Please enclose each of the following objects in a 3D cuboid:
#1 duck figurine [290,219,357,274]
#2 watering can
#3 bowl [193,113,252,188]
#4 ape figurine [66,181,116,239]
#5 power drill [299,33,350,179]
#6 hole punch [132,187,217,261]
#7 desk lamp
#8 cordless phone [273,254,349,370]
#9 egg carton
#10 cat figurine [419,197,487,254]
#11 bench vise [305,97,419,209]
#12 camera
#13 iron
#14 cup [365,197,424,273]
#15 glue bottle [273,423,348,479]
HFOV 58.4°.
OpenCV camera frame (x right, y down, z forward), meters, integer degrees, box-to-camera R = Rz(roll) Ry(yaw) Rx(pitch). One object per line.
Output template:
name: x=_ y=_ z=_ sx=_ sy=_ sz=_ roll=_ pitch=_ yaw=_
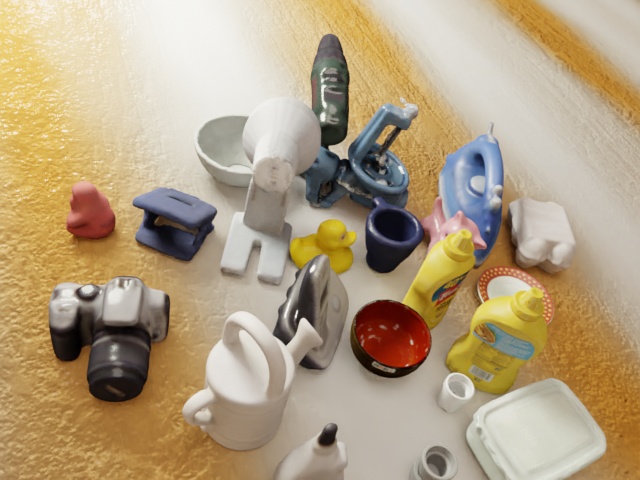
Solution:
duck figurine: x=0.008 y=0.003 z=0.890 sx=0.105 sy=0.086 sz=0.077 roll=5 pitch=47 yaw=-11
watering can: x=-0.075 y=0.148 z=0.655 sx=0.100 sy=0.194 sz=0.173 roll=28 pitch=47 yaw=12
bowl: x=-0.135 y=-0.143 z=0.995 sx=0.167 sy=0.075 sz=0.167 roll=8 pitch=46 yaw=-8
ape figurine: x=-0.339 y=-0.049 z=0.837 sx=0.076 sy=0.092 sz=0.078 roll=31 pitch=47 yaw=14
power drill: x=0.003 y=-0.221 z=1.014 sx=0.076 sy=0.208 sz=0.229 roll=5 pitch=47 yaw=-11
hole punch: x=-0.218 y=-0.040 z=0.864 sx=0.108 sy=0.091 sz=0.101 roll=21 pitch=46 yaw=5
desk lamp: x=-0.071 y=-0.080 z=0.857 sx=0.118 sy=0.213 sz=0.203 roll=11 pitch=46 yaw=-5
cordless phone: x=0.001 y=0.069 z=0.757 sx=0.094 sy=0.185 sz=0.147 roll=18 pitch=46 yaw=2
egg carton: x=0.393 y=-0.011 z=1.024 sx=0.107 sy=0.069 sz=0.150 roll=10 pitch=46 yaw=-6
cat figurine: x=0.215 y=-0.015 z=0.943 sx=0.067 sy=0.118 sz=0.127 roll=-7 pitch=50 yaw=-21
bench vise: x=0.068 y=-0.134 z=0.942 sx=0.208 sy=0.220 sz=0.121 roll=-3 pitch=49 yaw=-18
camera: x=-0.258 y=0.118 z=0.696 sx=0.143 sy=0.101 sz=0.136 roll=3 pitch=47 yaw=-13
iron: x=0.291 y=-0.089 z=1.018 sx=0.118 sy=0.141 sz=0.258 roll=11 pitch=46 yaw=-5
cup: x=0.102 y=-0.003 z=0.916 sx=0.092 sy=0.095 sz=0.117 roll=-9 pitch=51 yaw=-23
glue bottle: x=-0.004 y=0.237 z=0.607 sx=0.078 sy=0.173 sz=0.037 roll=4 pitch=47 yaw=-12
